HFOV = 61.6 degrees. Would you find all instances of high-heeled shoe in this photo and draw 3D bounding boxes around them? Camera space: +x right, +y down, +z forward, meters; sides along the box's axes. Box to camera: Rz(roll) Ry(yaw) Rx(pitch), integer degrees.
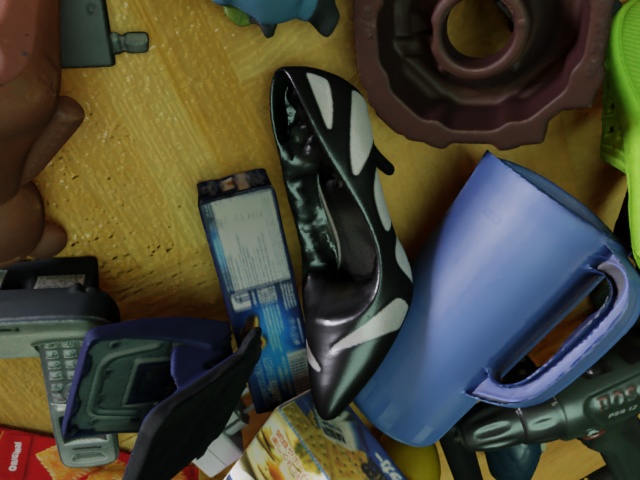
[{"bbox_3d":[-0.001,-0.001,0.396,0.145,0.086,0.248,28,66,-42],"label":"high-heeled shoe"}]

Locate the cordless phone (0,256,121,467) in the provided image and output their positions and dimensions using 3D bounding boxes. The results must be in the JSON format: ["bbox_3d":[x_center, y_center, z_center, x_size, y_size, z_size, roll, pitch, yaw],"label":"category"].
[{"bbox_3d":[-0.231,0.111,0.427,0.147,0.089,0.184,-2,116,-13],"label":"cordless phone"}]

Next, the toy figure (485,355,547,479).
[{"bbox_3d":[0.205,0.185,0.570,0.064,0.058,0.154,-7,107,-16],"label":"toy figure"}]

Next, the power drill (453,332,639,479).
[{"bbox_3d":[0.258,0.194,0.519,0.232,0.086,0.207,-28,109,0],"label":"power drill"}]

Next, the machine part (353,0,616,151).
[{"bbox_3d":[0.109,-0.146,0.367,0.180,0.056,0.179,11,128,14],"label":"machine part"}]

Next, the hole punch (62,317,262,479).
[{"bbox_3d":[-0.118,0.114,0.399,0.092,0.116,0.142,33,116,22],"label":"hole punch"}]

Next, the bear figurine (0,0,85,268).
[{"bbox_3d":[-0.222,-0.064,0.347,0.120,0.196,0.132,-9,69,-30],"label":"bear figurine"}]

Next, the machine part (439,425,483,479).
[{"bbox_3d":[0.141,0.212,0.518,0.039,0.139,0.084,-36,133,25],"label":"machine part"}]

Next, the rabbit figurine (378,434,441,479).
[{"bbox_3d":[0.063,0.264,0.531,0.122,0.162,0.173,29,84,-9],"label":"rabbit figurine"}]

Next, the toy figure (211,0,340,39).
[{"bbox_3d":[-0.069,-0.193,0.348,0.180,0.089,0.082,14,93,-27],"label":"toy figure"}]

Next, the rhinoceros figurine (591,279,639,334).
[{"bbox_3d":[0.378,0.072,0.557,0.190,0.073,0.112,-12,112,-8],"label":"rhinoceros figurine"}]

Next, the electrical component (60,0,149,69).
[{"bbox_3d":[-0.168,-0.152,0.371,0.094,0.021,0.063,-5,111,-11],"label":"electrical component"}]

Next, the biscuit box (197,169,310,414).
[{"bbox_3d":[-0.049,0.046,0.453,0.059,0.063,0.202,-14,114,-8],"label":"biscuit box"}]

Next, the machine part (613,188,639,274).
[{"bbox_3d":[0.380,-0.019,0.468,0.201,0.087,0.201,22,83,0],"label":"machine part"}]

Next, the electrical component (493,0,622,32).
[{"bbox_3d":[0.188,-0.172,0.417,0.119,0.075,0.047,36,100,-18],"label":"electrical component"}]
